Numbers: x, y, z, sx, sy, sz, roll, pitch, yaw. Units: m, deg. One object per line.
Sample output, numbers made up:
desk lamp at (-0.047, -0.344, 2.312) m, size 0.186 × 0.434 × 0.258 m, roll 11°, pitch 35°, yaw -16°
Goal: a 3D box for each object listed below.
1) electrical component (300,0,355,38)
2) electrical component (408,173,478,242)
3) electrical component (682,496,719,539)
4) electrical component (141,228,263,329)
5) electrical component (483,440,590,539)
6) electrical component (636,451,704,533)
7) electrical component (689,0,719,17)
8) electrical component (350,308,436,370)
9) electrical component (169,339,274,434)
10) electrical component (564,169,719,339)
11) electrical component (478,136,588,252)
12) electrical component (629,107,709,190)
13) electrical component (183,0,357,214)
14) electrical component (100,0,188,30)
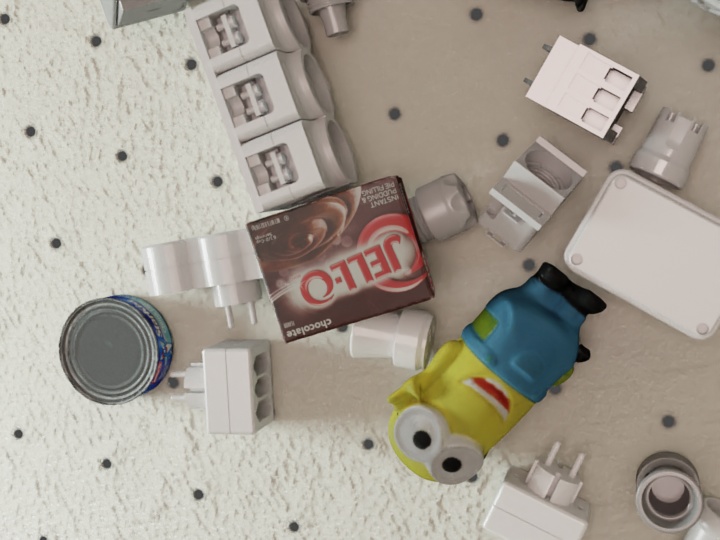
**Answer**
electrical component at (-0.023, -0.202, 0.783) m, size 0.043 × 0.043 × 0.062 m, roll -13°, pitch 94°, yaw 15°
electrical component at (0.051, -0.040, 0.780) m, size 0.062 × 0.043 × 0.043 m, roll -25°, pitch 89°, yaw 17°
electrical component at (0.248, 0.190, 0.756) m, size 0.040 × 0.040 × 0.046 m, roll 28°, pitch 107°, yaw 10°
electrical component at (-0.095, 0.007, 0.817) m, size 0.138 × 0.052 × 0.073 m, roll -9°, pitch 93°, yaw 14°
electrical component at (0.136, 0.161, 0.776) m, size 0.066 × 0.047 × 0.076 m, roll 25°, pitch 101°, yaw 11°
electrical component at (0.216, 0.154, 0.751) m, size 0.045 × 0.055 × 0.045 m, roll 1°, pitch 96°, yaw 14°
electrical component at (0.224, -0.196, 0.668) m, size 0.109 × 0.108 × 0.056 m, roll 24°, pitch 106°, yaw -27°
electrical component at (0.025, 0.048, 0.795) m, size 0.055 × 0.045 × 0.045 m, roll 11°, pitch 98°, yaw 12°
electrical component at (-0.111, 0.090, 0.832) m, size 0.077 × 0.047 × 0.065 m, roll -1°, pitch 95°, yaw 14°
electrical component at (0.206, -0.012, 0.737) m, size 0.113 × 0.057 × 0.078 m, roll 30°, pitch 102°, yaw 10°
electrical component at (0.118, -0.050, 0.748) m, size 0.042 × 0.081 × 0.063 m, roll 38°, pitch 132°, yaw 9°
electrical component at (0.213, -0.083, 0.738) m, size 0.040 × 0.040 × 0.046 m, roll 27°, pitch 95°, yaw 10°
electrical component at (-0.058, -0.123, 0.775) m, size 0.062 × 0.089 × 0.150 m, roll -20°, pitch 90°, yaw 15°
electrical component at (-0.162, -0.215, 0.795) m, size 0.062 × 0.096 × 0.061 m, roll -19°, pitch 91°, yaw -14°
